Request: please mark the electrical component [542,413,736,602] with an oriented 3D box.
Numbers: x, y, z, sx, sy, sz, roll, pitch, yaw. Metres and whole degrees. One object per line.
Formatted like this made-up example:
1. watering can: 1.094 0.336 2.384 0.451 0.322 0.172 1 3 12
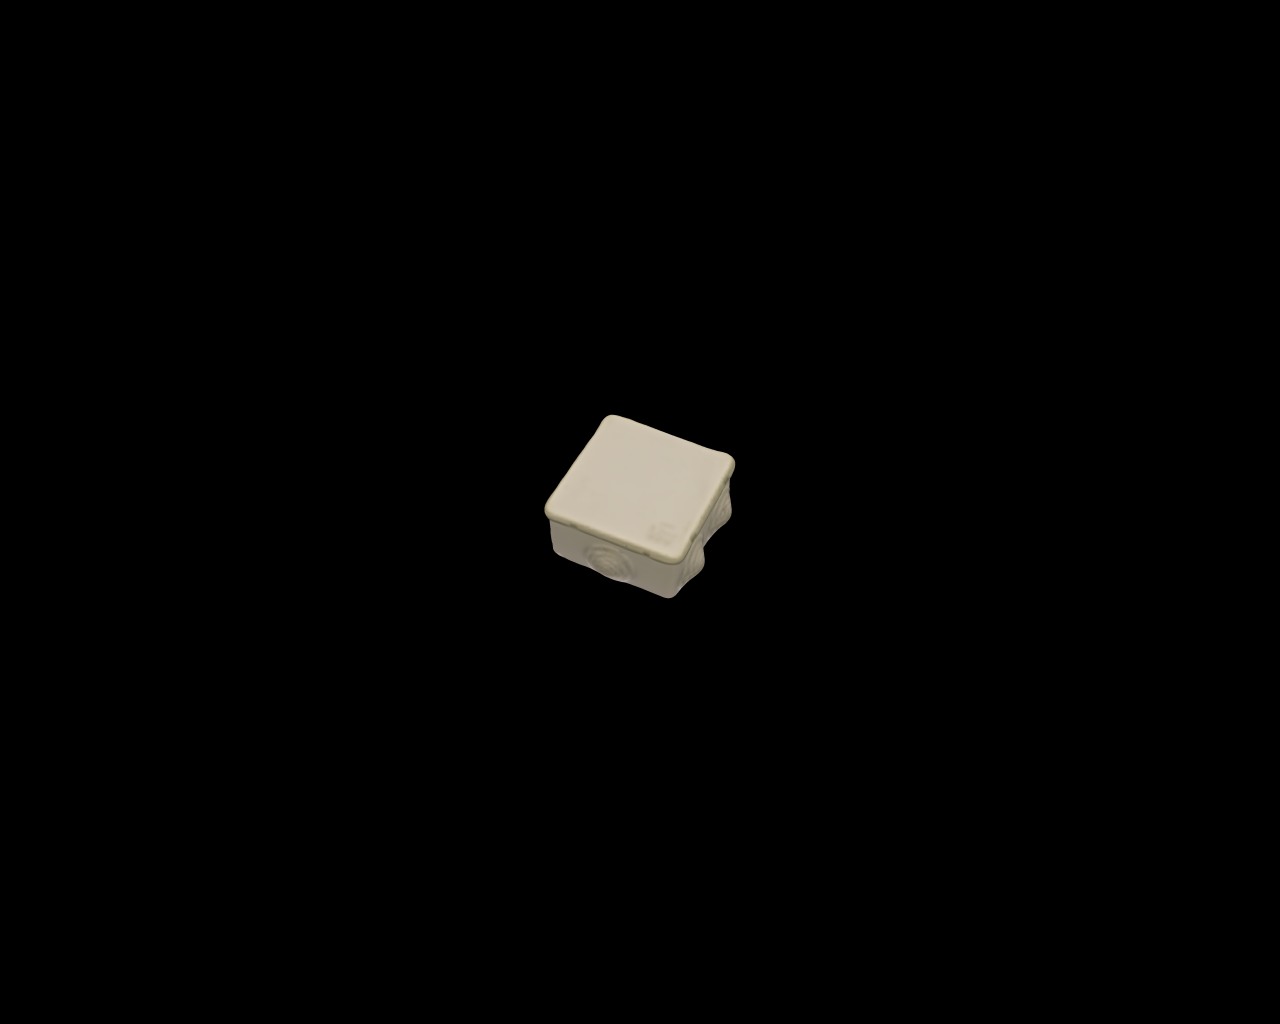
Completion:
1. electrical component: 0.001 -0.003 0.650 0.100 0.100 0.048 21 -36 16
